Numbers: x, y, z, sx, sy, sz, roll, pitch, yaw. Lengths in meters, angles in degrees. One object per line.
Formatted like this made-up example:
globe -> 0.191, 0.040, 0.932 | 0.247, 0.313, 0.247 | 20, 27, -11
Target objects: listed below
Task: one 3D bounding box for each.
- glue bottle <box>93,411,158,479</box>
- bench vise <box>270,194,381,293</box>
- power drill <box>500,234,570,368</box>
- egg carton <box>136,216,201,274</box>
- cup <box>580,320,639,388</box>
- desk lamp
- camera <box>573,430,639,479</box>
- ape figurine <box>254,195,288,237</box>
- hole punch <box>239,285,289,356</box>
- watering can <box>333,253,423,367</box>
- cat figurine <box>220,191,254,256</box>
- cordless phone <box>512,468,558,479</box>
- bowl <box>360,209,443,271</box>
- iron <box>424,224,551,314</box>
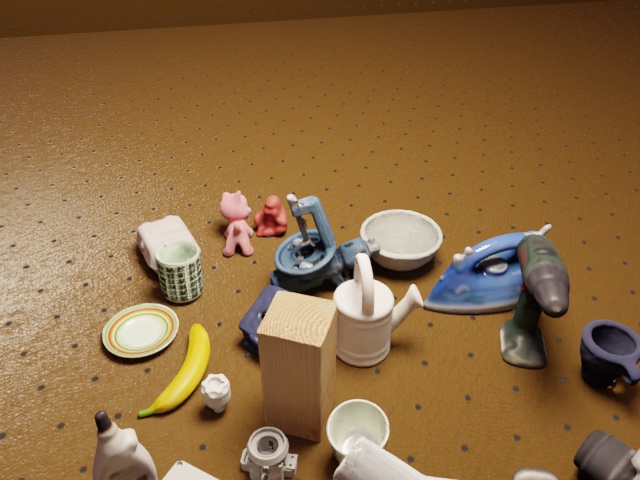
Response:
glue bottle -> -0.260, 0.275, 0.734 | 0.078, 0.173, 0.037 | -19, 41, -24
bench vise -> 0.004, -0.002, 1.069 | 0.208, 0.220, 0.121 | -19, 40, -23
power drill -> 0.351, 0.105, 0.934 | 0.075, 0.208, 0.229 | 6, 37, 8
egg carton -> -0.314, 0.010, 1.177 | 0.107, 0.069, 0.150 | -20, 41, -24
cup -> 0.459, 0.198, 0.905 | 0.092, 0.095, 0.117 | -5, 37, -7
desk lamp -> 0.087, 0.322, 0.638 | 0.202, 0.214, 0.118 | 20, 41, 25
camera -> 0.424, 0.303, 0.759 | 0.143, 0.101, 0.136 | -27, 44, -31
ape figurine -> -0.103, -0.056, 1.248 | 0.077, 0.092, 0.076 | 26, 44, 31
hole punch -> -0.076, 0.146, 0.978 | 0.108, 0.091, 0.101 | 24, 43, 29
watering can -> 0.079, 0.106, 0.945 | 0.173, 0.194, 0.100 | -16, 39, -20
cat figurine -> -0.178, -0.046, 1.213 | 0.067, 0.118, 0.127 | -5, 37, -7
cordless phone -> 0.267, 0.331, 0.651 | 0.147, 0.185, 0.094 | 2, 37, 3
bowl -> 0.163, 0.012, 1.172 | 0.167, 0.075, 0.167 | 0, 37, 0
iron -> 0.317, 0.049, 1.066 | 0.259, 0.141, 0.118 | -12, 38, -15
